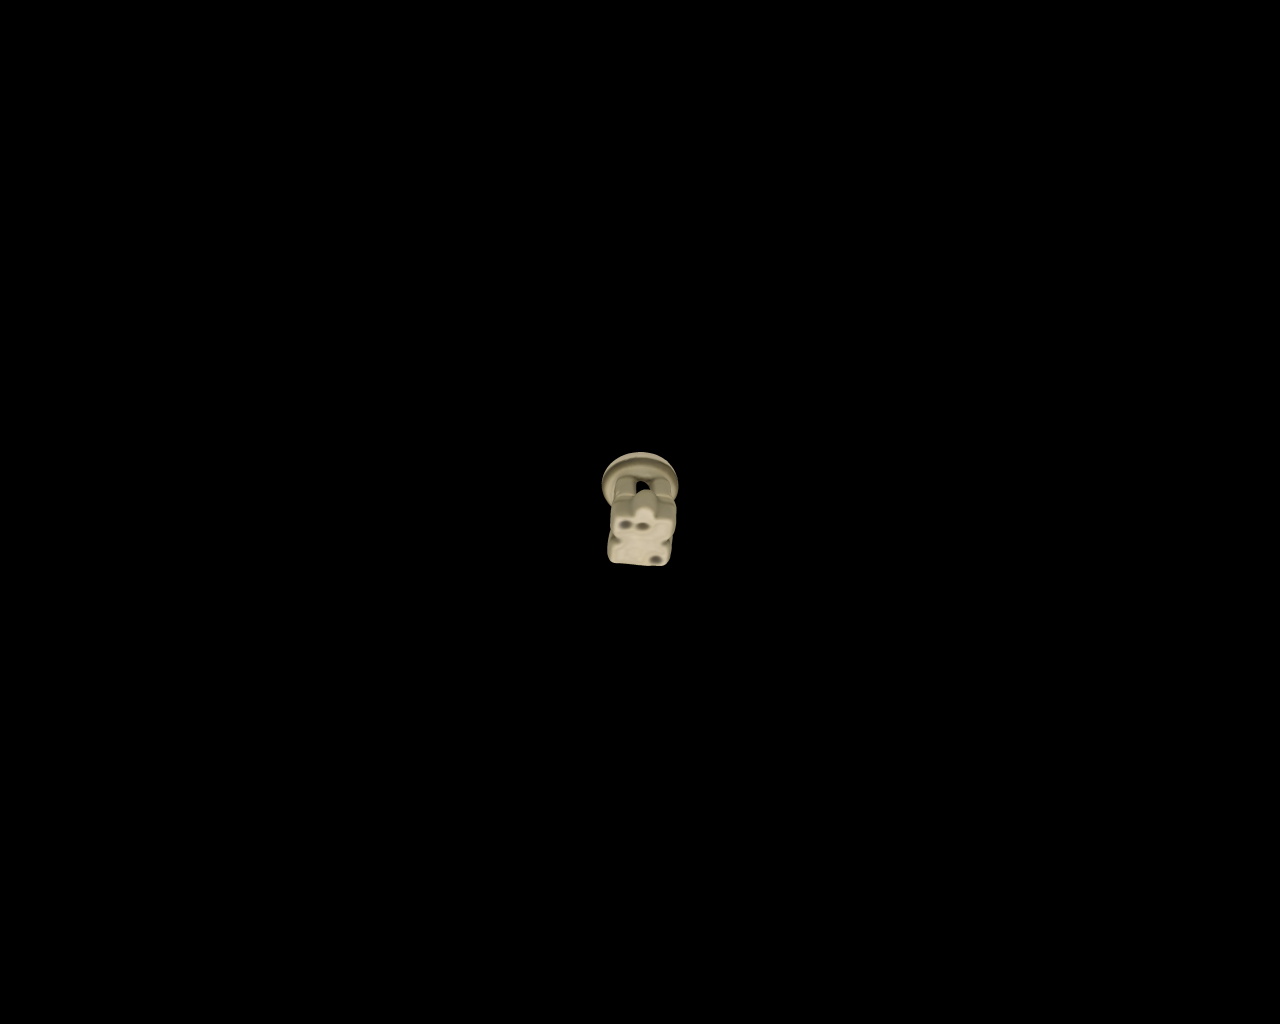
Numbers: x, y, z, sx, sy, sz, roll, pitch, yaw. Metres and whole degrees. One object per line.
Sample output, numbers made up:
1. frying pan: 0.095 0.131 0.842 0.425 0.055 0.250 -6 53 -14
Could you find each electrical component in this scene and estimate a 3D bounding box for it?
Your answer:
1. electrical component: 0.001 -0.003 0.650 0.048 0.055 0.066 4 -43 -4
